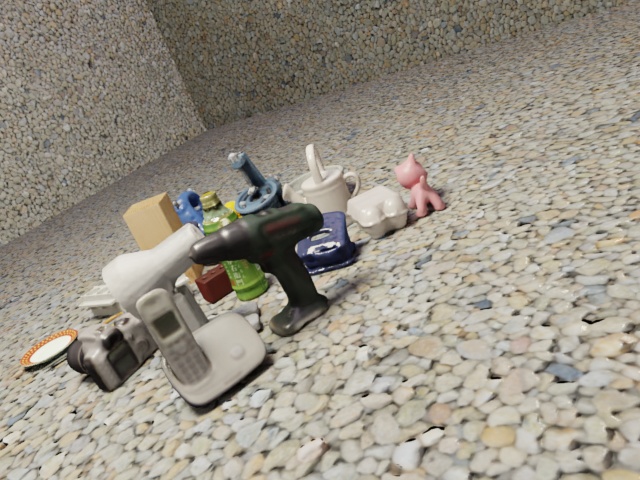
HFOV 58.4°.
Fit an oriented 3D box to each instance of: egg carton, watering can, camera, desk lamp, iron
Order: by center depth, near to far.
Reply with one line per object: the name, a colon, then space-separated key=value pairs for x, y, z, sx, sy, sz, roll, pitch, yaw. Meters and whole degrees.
desk lamp: x=-0.237 y=0.089 z=0.992 sx=0.203 sy=0.214 sz=0.117 roll=-24 pitch=21 yaw=-3
camera: x=-0.395 y=0.195 z=1.057 sx=0.136 sy=0.101 sz=0.143 roll=-8 pitch=25 yaw=33
egg carton: x=0.120 y=-0.061 z=1.202 sx=0.107 sy=0.069 sz=0.150 roll=-25 pitch=21 yaw=-8
watering can: x=0.001 y=-0.120 z=1.293 sx=0.173 sy=0.194 sz=0.100 roll=-25 pitch=21 yaw=-7
iron: x=-0.365 y=-0.083 z=1.655 sx=0.118 sy=0.142 sz=0.258 roll=-20 pitch=21 yaw=7

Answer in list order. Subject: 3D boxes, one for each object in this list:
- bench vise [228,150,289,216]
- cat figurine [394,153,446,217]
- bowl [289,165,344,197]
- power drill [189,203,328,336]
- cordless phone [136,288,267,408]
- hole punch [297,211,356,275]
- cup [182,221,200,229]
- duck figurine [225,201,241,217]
bench vise: x=-0.170 y=-0.137 z=1.474 sx=0.121 sy=0.220 sz=0.207 roll=-20 pitch=21 yaw=6
cat figurine: x=0.203 y=-0.122 z=1.201 sx=0.067 sy=0.118 sz=0.127 roll=-23 pitch=21 yaw=-1
bowl: x=-0.006 y=-0.129 z=1.493 sx=0.167 sy=0.075 sz=0.167 roll=-20 pitch=21 yaw=8
power drill: x=-0.077 y=0.047 z=0.941 sx=0.230 sy=0.209 sz=0.075 roll=-33 pitch=23 yaw=-27
cordless phone: x=-0.177 y=0.138 z=0.851 sx=0.148 sy=0.185 sz=0.093 roll=-34 pitch=24 yaw=-28
hole punch: x=0.010 y=0.004 z=1.125 sx=0.108 sy=0.091 sz=0.101 roll=-16 pitch=22 yaw=18
cup: x=-0.344 y=0.012 z=1.464 sx=0.117 sy=0.095 sz=0.092 roll=-3 pitch=28 yaw=42
duck figurine: x=-0.222 y=-0.065 z=1.543 sx=0.104 sy=0.086 sz=0.077 roll=-19 pitch=21 yaw=9
